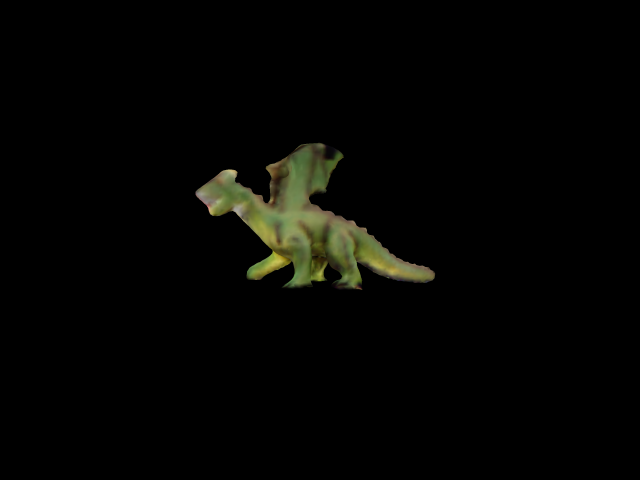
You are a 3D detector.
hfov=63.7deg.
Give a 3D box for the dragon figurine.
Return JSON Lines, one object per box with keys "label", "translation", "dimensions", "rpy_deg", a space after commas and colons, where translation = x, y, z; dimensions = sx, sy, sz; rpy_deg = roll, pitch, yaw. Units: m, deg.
{"label": "dragon figurine", "translation": [0.003, -0.043, 0.850], "dimensions": [0.410, 0.243, 0.122], "rpy_deg": [0, -3, -20]}
